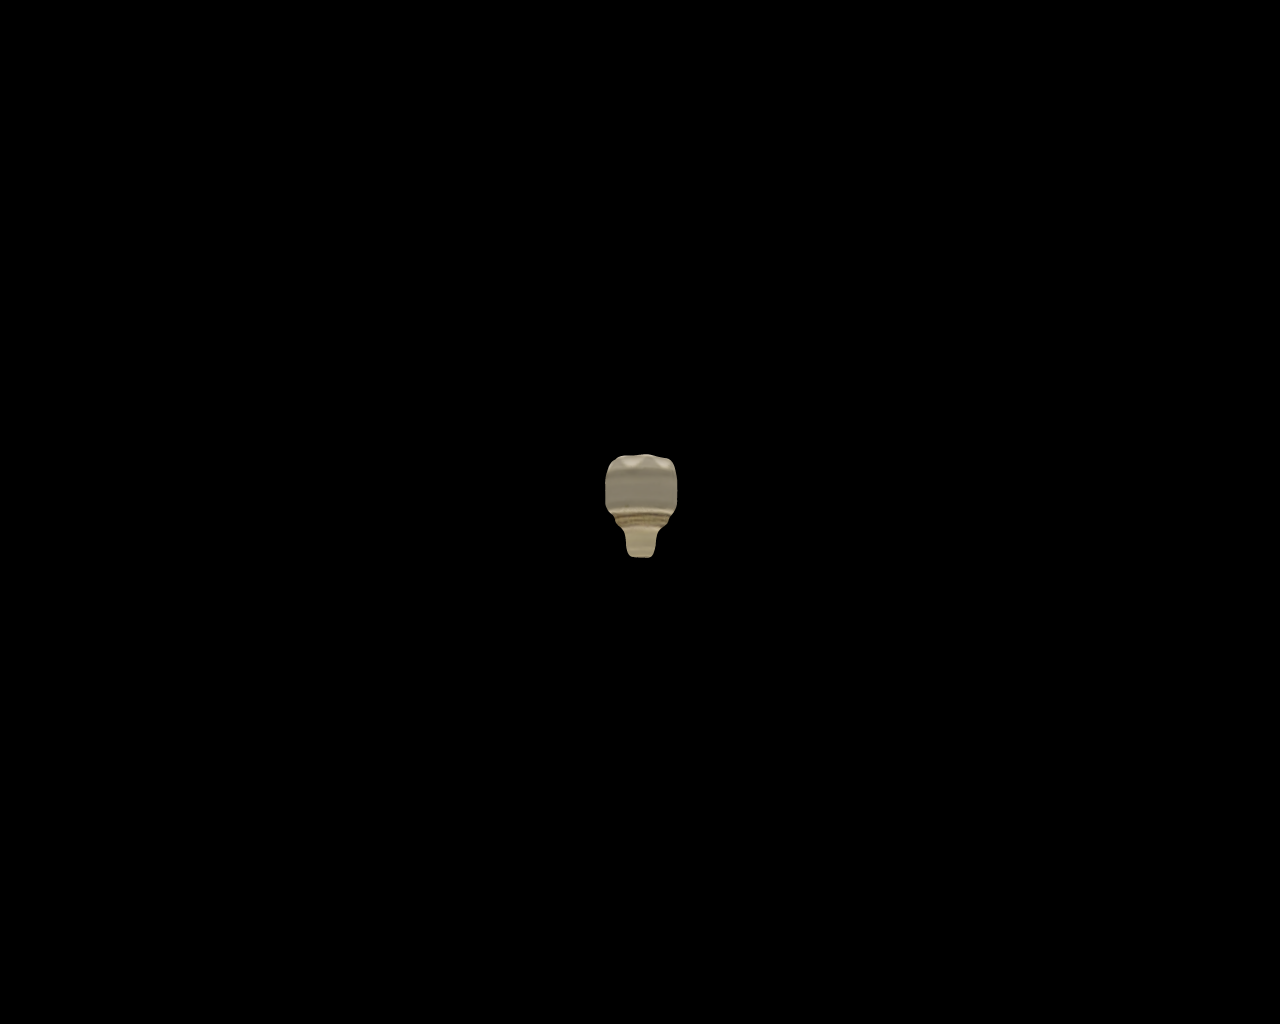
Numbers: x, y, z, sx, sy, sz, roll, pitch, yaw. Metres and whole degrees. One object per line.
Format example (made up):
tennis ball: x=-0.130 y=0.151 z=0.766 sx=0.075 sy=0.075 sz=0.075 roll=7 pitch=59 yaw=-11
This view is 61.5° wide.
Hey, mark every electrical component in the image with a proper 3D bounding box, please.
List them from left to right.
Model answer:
electrical component: x=0.001 y=-0.003 z=0.650 sx=0.043 sy=0.062 sz=0.043 roll=0 pitch=-7 yaw=0
